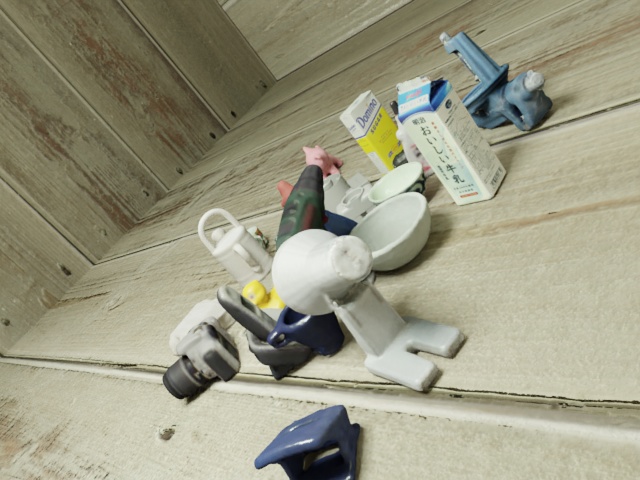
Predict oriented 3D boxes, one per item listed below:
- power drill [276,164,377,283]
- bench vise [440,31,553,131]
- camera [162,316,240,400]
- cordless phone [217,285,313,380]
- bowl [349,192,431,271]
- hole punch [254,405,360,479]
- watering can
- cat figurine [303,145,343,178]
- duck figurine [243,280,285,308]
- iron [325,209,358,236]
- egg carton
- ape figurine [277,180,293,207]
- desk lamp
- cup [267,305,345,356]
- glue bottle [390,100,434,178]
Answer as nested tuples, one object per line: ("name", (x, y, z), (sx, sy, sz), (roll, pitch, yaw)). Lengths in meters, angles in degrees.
("power drill", (0.009, 0.004, 0.985), (0.075, 0.209, 0.230), (-24, 27, 34))
("bench vise", (0.327, -0.312, 1.073), (0.206, 0.220, 0.122), (-9, 37, 52))
("camera", (-0.238, 0.225, 1.095), (0.137, 0.101, 0.143), (-40, 22, -1))
("cordless phone", (-0.100, 0.126, 0.954), (0.094, 0.185, 0.147), (-40, 22, 0))
("bowl", (0.128, -0.002, 0.985), (0.167, 0.075, 0.167), (-33, 23, 16))
("hole punch", (-0.016, 0.250, 0.705), (0.108, 0.091, 0.101), (-29, 24, 24))
("watering can", (-0.208, 0.012, 1.336), (0.172, 0.194, 0.101), (-11, 35, 50))
("cat figurine", (0.001, -0.217, 1.549), (0.067, 0.118, 0.128), (-31, 23, 21))
("duck figurine", (-0.112, 0.115, 1.128), (0.077, 0.086, 0.105), (-8, 37, 52))
("iron", (-0.014, -0.011, 1.141), (0.119, 0.142, 0.257), (-48, 23, -20))
("egg carton", (-0.252, 0.191, 1.228), (0.107, 0.069, 0.150), (-11, 35, 50))
("ape figurine", (-0.078, -0.122, 1.525), (0.078, 0.092, 0.076), (-39, 22, 2))
("desk lamp", (0.051, 0.077, 0.768), (0.118, 0.214, 0.202), (-48, 23, -21))
("cup", (-0.016, 0.146, 0.901), (0.118, 0.095, 0.091), (-41, 22, -4))
("glue bottle", (0.190, -0.209, 1.154), (0.078, 0.173, 0.037), (-33, 23, 15))
